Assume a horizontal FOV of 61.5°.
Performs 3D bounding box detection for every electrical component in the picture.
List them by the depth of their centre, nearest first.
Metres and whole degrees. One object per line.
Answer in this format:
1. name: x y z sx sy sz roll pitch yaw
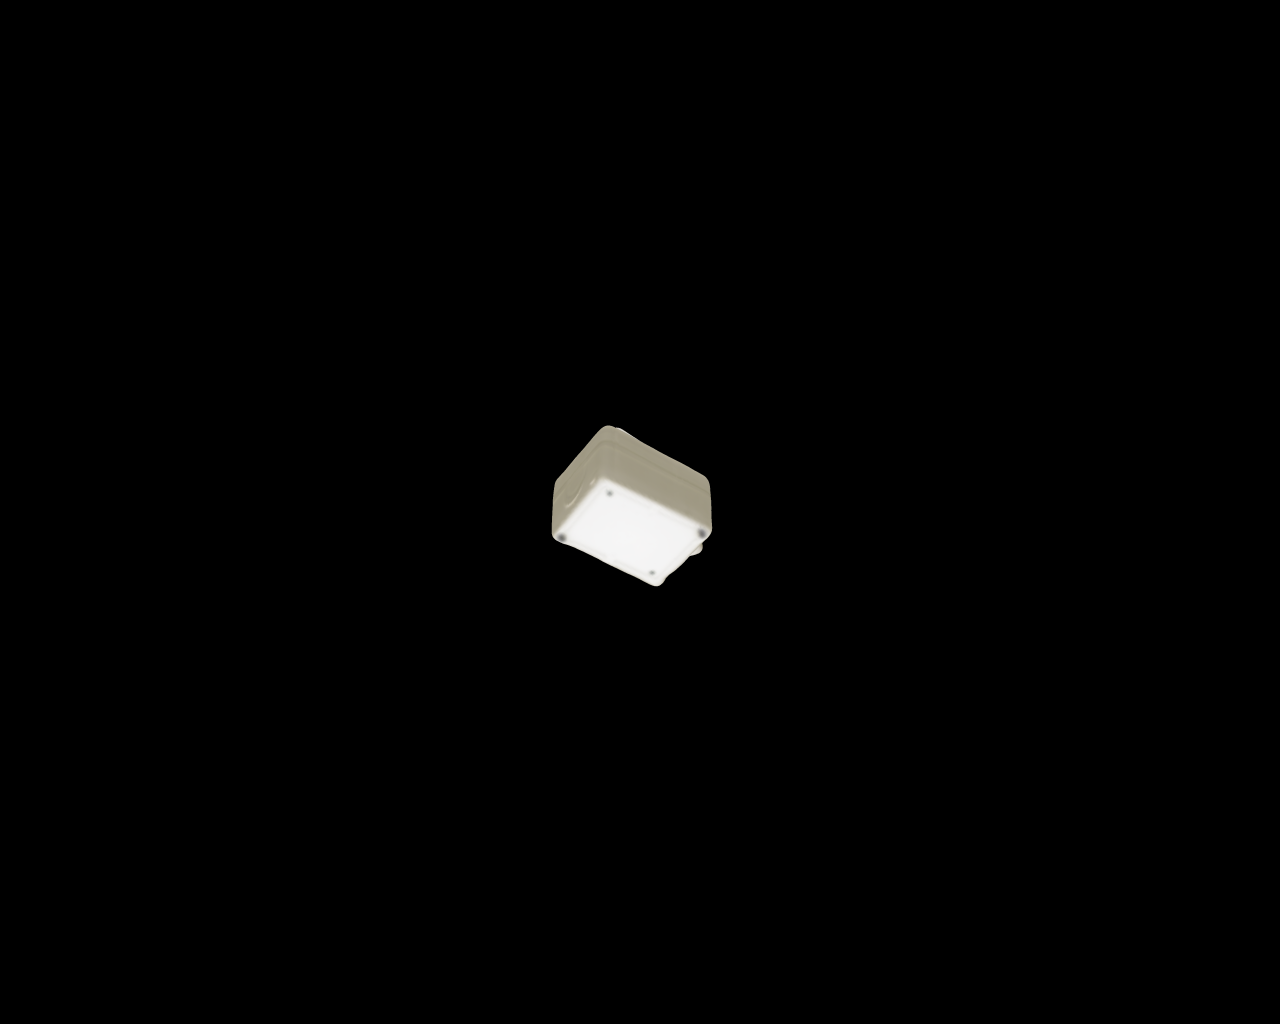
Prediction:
1. electrical component: 0.001 -0.003 0.650 0.096 0.061 0.061 27 -53 -22
